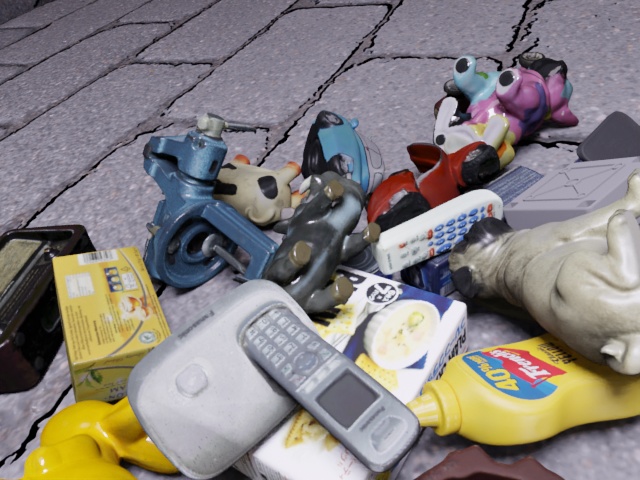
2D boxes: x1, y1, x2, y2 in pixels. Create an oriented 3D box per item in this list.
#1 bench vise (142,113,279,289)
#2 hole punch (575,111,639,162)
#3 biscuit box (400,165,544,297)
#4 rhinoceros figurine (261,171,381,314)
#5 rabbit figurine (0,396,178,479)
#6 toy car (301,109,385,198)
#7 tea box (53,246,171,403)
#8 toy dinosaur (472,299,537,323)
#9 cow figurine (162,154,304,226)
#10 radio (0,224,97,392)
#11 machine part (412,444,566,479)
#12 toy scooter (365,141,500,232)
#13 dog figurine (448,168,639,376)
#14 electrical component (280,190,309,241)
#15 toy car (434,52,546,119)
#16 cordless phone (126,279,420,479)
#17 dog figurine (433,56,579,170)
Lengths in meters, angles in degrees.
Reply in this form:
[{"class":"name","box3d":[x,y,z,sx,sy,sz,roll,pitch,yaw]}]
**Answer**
[{"class":"bench vise","box3d":[-0.121,-0.022,0.627,0.241,0.128,0.223,36,101,31]},{"class":"hole punch","box3d":[0.347,-0.069,0.635,0.142,0.092,0.116,-37,75,-31]},{"class":"biscuit box","box3d":[0.183,-0.010,0.614,0.203,0.059,0.063,-29,42,-20]},{"class":"rhinoceros figurine","box3d":[-0.001,-0.002,0.537,0.112,0.073,0.190,-36,22,44]},{"class":"rabbit figurine","box3d":[-0.194,0.184,0.444,0.162,0.121,0.173,-32,22,-12]},{"class":"toy car","box3d":[0.038,-0.104,0.744,0.103,0.109,0.162,1,43,-20]},{"class":"tea box","box3d":[-0.225,0.085,0.578,0.098,0.068,0.170,-8,39,-26]},{"class":"toy dinosaur","box3d":[0.378,0.034,0.476,0.472,0.104,0.199,-12,30,10]},{"class":"cow figurine","box3d":[-0.130,-0.064,0.758,0.195,0.085,0.127,13,39,28]},{"class":"radio","box3d":[-0.370,0.076,0.656,0.131,0.073,0.230,-6,39,10]},{"class":"machine part","box3d":[0.112,0.227,0.345,0.179,0.055,0.179,-7,39,6]},{"class":"toy scooter","box3d":[0.125,-0.073,0.684,0.184,0.075,0.135,-36,33,-2]},{"class":"dog figurine","box3d":[0.182,0.043,0.445,0.191,0.121,0.172,-21,14,44]},{"class":"electrical component","box3d":[-0.018,-0.010,0.648,0.045,0.102,0.078,-14,60,10]},{"class":"toy car","box3d":[0.267,-0.228,0.836,0.202,0.089,0.053,-24,44,-11]},{"class":"cordless phone","box3d":[-0.034,0.124,0.386,0.146,0.088,0.184,-37,47,-26]},{"class":"dog figurine","box3d":[0.276,-0.171,0.763,0.219,0.191,0.109,2,20,-41]}]
